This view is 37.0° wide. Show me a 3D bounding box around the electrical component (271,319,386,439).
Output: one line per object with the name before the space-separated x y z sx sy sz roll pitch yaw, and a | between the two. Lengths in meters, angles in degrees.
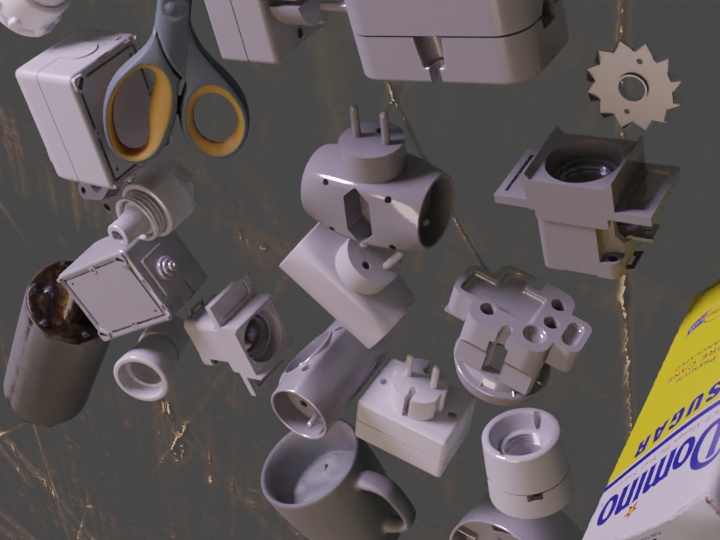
electrical component | -0.030 0.076 0.729 0.044 0.077 0.079 48 141 -8

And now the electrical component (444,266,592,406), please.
electrical component | 0.086 0.040 0.615 0.078 0.058 0.057 28 137 16

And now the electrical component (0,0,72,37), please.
electrical component | -0.194 -0.175 0.654 0.062 0.048 0.048 -25 108 42

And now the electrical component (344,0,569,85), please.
electrical component | 0.042 -0.125 0.495 0.095 0.053 0.059 9 132 34

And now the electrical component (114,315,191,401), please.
electrical component | -0.157 0.064 0.832 0.044 0.065 0.044 8 127 11

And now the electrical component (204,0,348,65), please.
electrical component | -0.037 -0.144 0.548 0.077 0.047 0.065 12 133 32

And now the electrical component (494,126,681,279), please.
electrical component | 0.114 -0.032 0.535 0.081 0.042 0.063 12 135 32

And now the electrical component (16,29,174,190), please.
electrical component | -0.169 -0.098 0.690 0.061 0.061 0.096 13 134 32

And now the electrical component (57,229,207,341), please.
electrical component | -0.160 0.002 0.785 0.096 0.061 0.061 -18 114 39

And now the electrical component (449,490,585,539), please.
electrical component | 0.110 0.202 0.743 0.099 0.064 0.099 23 138 22

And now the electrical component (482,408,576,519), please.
electrical component | 0.105 0.120 0.678 0.055 0.055 0.047 8 128 35

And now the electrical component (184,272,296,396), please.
electrical component | -0.089 0.046 0.778 0.064 0.042 0.081 4 128 40

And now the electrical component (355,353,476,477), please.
electrical component | 0.038 0.084 0.704 0.066 0.047 0.076 24 138 18

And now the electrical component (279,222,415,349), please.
electrical component | 0.000 0.000 0.658 0.077 0.043 0.079 43 142 -2

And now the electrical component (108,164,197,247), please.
electrical component | -0.143 -0.040 0.724 0.043 0.062 0.043 23 139 22

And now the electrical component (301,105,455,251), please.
electrical component | 0.008 -0.056 0.598 0.077 0.043 0.079 18 136 27
